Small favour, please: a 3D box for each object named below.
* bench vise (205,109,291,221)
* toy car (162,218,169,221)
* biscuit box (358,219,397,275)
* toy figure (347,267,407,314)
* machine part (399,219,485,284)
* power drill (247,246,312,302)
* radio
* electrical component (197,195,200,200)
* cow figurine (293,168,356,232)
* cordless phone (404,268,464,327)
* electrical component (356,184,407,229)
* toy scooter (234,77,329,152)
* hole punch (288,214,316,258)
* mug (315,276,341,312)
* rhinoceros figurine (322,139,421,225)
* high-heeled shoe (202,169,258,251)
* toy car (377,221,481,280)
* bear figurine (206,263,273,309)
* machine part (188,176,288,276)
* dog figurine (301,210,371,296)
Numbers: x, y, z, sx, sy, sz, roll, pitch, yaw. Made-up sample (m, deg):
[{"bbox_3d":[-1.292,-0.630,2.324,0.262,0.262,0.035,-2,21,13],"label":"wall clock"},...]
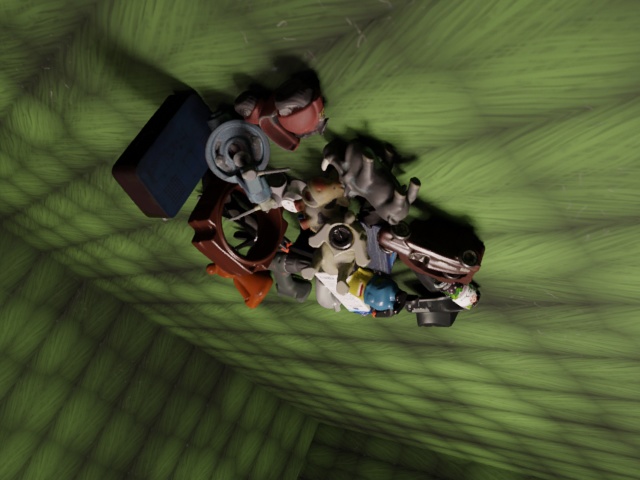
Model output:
[{"bbox_3d":[-0.139,-0.130,1.006,0.241,0.129,0.223,-128,22,-63],"label":"bench vise"},{"bbox_3d":[-0.377,-0.135,1.324,0.103,0.109,0.161,-10,131,15],"label":"toy car"},{"bbox_3d":[0.127,-0.001,1.159,0.063,0.059,0.202,16,152,19],"label":"biscuit box"},{"bbox_3d":[0.119,0.111,1.249,0.180,0.082,0.089,23,180,31],"label":"toy figure"},{"bbox_3d":[0.248,0.024,1.107,0.179,0.056,0.179,21,155,10],"label":"machine part"},{"bbox_3d":[-0.086,0.096,1.511,0.232,0.086,0.207,13,156,24],"label":"power drill"},{"bbox_3d":[-0.281,-0.164,1.020,0.073,0.229,0.131,3,144,32],"label":"radio"},{"bbox_3d":[-0.259,-0.089,1.359,0.102,0.045,0.078,-7,111,44],"label":"electrical component"},{"bbox_3d":[0.016,-0.069,1.084,0.127,0.085,0.194,-24,156,5],"label":"cow figurine"},{"bbox_3d":[0.244,0.118,1.285,0.184,0.089,0.147,49,149,-20],"label":"cordless phone"},{"bbox_3d":[0.128,-0.070,1.014,0.047,0.075,0.119,38,148,-26],"label":"electrical component"},{"bbox_3d":[-0.051,-0.204,0.917,0.184,0.075,0.135,4,147,43],"label":"toy scooter"},{"bbox_3d":[-0.003,-0.004,1.262,0.142,0.092,0.115,15,-177,13],"label":"hole punch"},{"bbox_3d":[0.025,0.137,1.462,0.081,0.110,0.107,-16,143,-1],"label":"mug"},{"bbox_3d":[0.086,-0.110,0.940,0.190,0.073,0.112,44,138,13],"label":"rhinoceros figurine"},{"bbox_3d":[-0.185,-0.087,1.301,0.086,0.145,0.248,5,120,49],"label":"high-heeled shoe"},{"bbox_3d":[0.202,0.025,1.009,0.202,0.053,0.089,23,154,-4],"label":"toy car"},{"bbox_3d":[-0.244,0.109,1.632,0.196,0.120,0.132,30,158,-6],"label":"bear figurine"},{"bbox_3d":[-0.175,-0.038,1.193,0.087,0.201,0.201,-4,142,41],"label":"machine part"},{"bbox_3d":[0.050,0.005,1.099,0.121,0.190,0.172,34,111,2],"label":"dog figurine"}]
